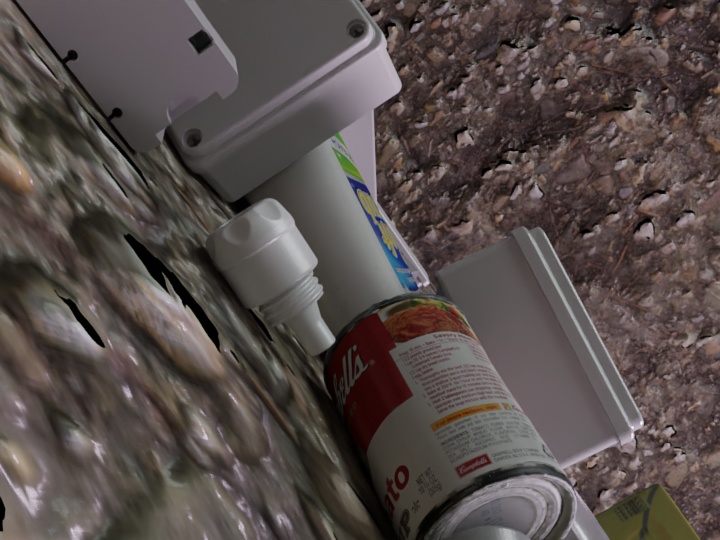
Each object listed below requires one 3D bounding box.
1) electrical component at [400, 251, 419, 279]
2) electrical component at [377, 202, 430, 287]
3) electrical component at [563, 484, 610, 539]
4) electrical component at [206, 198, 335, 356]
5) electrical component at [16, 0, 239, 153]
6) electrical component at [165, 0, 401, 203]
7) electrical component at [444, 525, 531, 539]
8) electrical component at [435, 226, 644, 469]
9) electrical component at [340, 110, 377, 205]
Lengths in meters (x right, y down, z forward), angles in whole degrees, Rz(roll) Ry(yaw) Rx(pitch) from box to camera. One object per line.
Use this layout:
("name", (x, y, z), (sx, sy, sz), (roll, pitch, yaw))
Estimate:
("electrical component", (0.000, 0.000, 0.656), (0.047, 0.055, 0.055), (53, 4, 10))
("electrical component", (0.018, -0.014, 0.980), (0.099, 0.048, 0.099), (55, 4, -3))
("electrical component", (0.119, 0.182, 0.518), (0.150, 0.062, 0.089), (55, 4, -2))
("electrical component", (-0.030, 0.005, 0.414), (0.061, 0.035, 0.035), (57, 4, -9))
("electrical component", (-0.092, -0.099, 0.418), (0.089, 0.050, 0.055), (54, 5, -19))
("electrical component", (-0.054, -0.109, 0.529), (0.108, 0.109, 0.056), (57, 2, 25))
("electrical component", (0.046, 0.121, 0.346), (0.044, 0.044, 0.065), (52, 10, -34))
("electrical component", (0.084, 0.045, 0.535), (0.108, 0.056, 0.108), (66, -2, -78))
("electrical component", (-0.026, -0.087, 0.721), (0.108, 0.056, 0.108), (-116, -159, -63))
